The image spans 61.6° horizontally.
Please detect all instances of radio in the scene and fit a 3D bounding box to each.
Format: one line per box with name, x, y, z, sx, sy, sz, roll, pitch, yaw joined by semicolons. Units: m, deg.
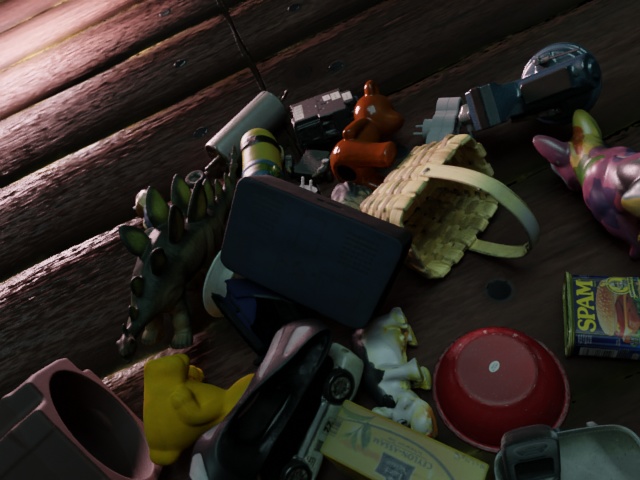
radio;-0.010;0.012;0.697;0.230;0.073;0.131;23;105;17

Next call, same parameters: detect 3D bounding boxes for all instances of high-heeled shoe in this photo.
high-heeled shoe;-0.057;0.203;0.595;0.145;0.086;0.249;-26;37;42

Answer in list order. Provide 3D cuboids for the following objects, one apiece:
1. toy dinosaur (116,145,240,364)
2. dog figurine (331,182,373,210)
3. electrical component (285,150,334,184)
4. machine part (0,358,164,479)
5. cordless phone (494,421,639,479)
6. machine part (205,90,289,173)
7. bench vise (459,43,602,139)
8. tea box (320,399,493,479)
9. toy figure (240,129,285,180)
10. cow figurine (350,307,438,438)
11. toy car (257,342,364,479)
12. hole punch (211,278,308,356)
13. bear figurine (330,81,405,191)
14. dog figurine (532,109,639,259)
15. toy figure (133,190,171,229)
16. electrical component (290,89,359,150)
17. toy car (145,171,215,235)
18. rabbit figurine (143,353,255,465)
toy dinosaur;-0.200;0.005;0.835;0.105;0.198;0.471;-1;32;12
dog figurine;0.002;-0.001;0.849;0.172;0.121;0.190;-34;-1;39
electrical component;-0.014;-0.135;0.974;0.102;0.045;0.078;17;63;32
machine part;-0.294;0.251;0.655;0.087;0.201;0.201;-43;5;-8
cordless phone;0.237;0.207;0.507;0.147;0.184;0.089;-15;45;11
machine part;-0.145;-0.215;1.071;0.079;0.079;0.243;26;66;36
bench vise;0.344;-0.227;0.843;0.240;0.129;0.224;-22;-6;-40
tea box;0.096;0.250;0.588;0.170;0.098;0.068;18;62;30
toy figure;-0.104;-0.127;0.975;0.082;0.089;0.180;-8;48;6
cow figurine;0.086;0.174;0.671;0.098;0.068;0.167;-22;45;12
toy car;-0.014;0.222;0.658;0.074;0.056;0.201;14;75;53
hole punch;-0.082;0.105;0.759;0.116;0.142;0.092;39;75;25
bear figurine;0.101;-0.173;0.916;0.132;0.120;0.196;14;55;27
dog figurine;0.384;-0.093;0.700;0.108;0.191;0.219;-35;64;1
toy figure;-0.317;-0.058;1.031;0.064;0.057;0.155;-8;34;-37
electrical component;0.014;-0.232;1.015;0.134;0.058;0.115;-16;36;7
toy car;-0.239;-0.035;0.957;0.053;0.089;0.202;15;59;31
rabbit figurine;-0.135;0.222;0.698;0.173;0.121;0.162;-6;52;-7
